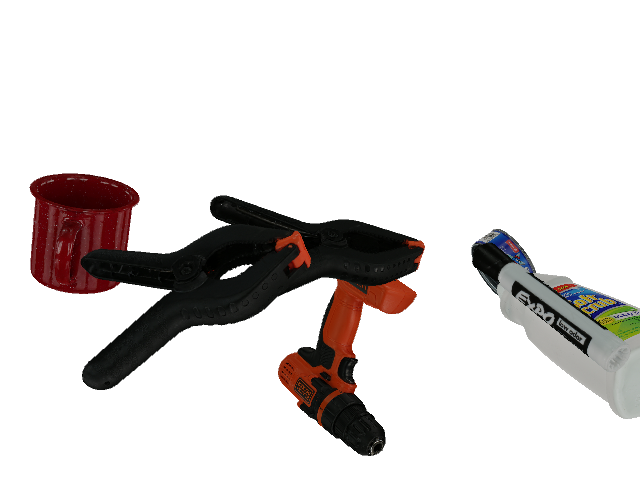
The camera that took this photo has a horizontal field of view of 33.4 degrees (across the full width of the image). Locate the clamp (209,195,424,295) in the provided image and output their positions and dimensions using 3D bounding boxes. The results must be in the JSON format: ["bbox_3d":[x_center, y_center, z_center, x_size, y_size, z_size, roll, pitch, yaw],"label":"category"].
[{"bbox_3d":[0.005,0.014,1.019,0.209,0.036,0.164,7,30,-17],"label":"clamp"}]

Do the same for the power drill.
[{"bbox_3d":[0.037,0.126,1.201,0.057,0.188,0.185,13,15,-42],"label":"power drill"}]

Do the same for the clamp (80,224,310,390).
[{"bbox_3d":[-0.091,0.040,0.731,0.171,0.120,0.039,-14,-37,13],"label":"clamp"}]

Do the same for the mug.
[{"bbox_3d":[-0.209,-0.001,0.921,0.093,0.081,0.117,9,21,-5],"label":"mug"}]

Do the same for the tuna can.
[{"bbox_3d":[0.218,0.031,1.273,0.033,0.086,0.086,-33,8,-13],"label":"tuna can"}]

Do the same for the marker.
[{"bbox_3d":[0.130,0.035,0.620,0.020,0.020,0.121,0,29,-37],"label":"marker"}]

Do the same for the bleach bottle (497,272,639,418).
[{"bbox_3d":[0.242,0.083,1.018,0.102,0.068,0.251,-14,20,-21],"label":"bleach bottle"}]
